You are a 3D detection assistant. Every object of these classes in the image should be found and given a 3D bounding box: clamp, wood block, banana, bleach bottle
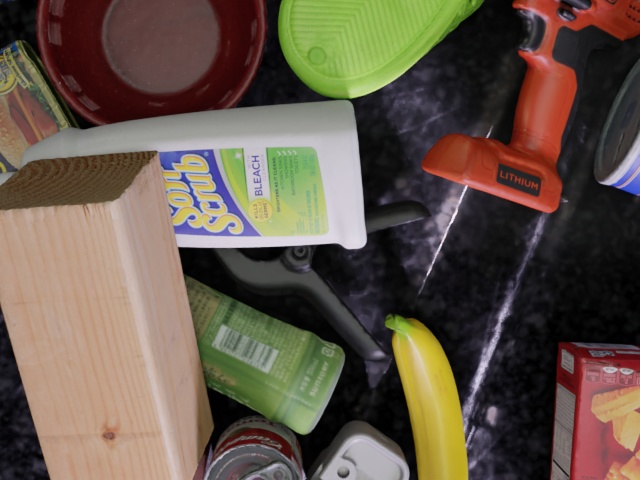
[{"bbox_3d":[-0.005,0.001,0.781,0.171,0.039,0.120,26,81,-2],"label":"clamp"},{"bbox_3d":[-0.137,0.057,0.680,0.091,0.090,0.206,-3,114,11],"label":"wood block"},{"bbox_3d":[0.078,0.138,0.774,0.037,0.069,0.198,-5,103,37],"label":"banana"},{"bbox_3d":[-0.097,-0.034,0.726,0.251,0.068,0.102,-6,116,2],"label":"bleach bottle"}]

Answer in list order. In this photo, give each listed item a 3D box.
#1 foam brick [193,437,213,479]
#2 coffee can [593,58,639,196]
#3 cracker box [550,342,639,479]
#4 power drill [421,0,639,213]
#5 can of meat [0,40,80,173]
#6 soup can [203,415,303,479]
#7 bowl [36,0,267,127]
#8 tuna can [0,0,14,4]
[{"bbox_3d":[-0.112,0.180,0.779,0.051,0.053,0.078,12,93,-1],"label":"foam brick"},{"bbox_3d":[0.279,-0.064,0.748,0.140,0.103,0.103,21,92,-1],"label":"coffee can"},{"bbox_3d":[0.253,0.186,0.773,0.164,0.072,0.214,3,93,0],"label":"cracker box"},{"bbox_3d":[0.138,-0.123,0.735,0.184,0.057,0.188,17,97,-33],"label":"power drill"},{"bbox_3d":[-0.224,-0.081,0.767,0.084,0.057,0.102,-30,93,-2],"label":"can of meat"},{"bbox_3d":[-0.045,0.166,0.754,0.068,0.102,0.068,0,92,-1],"label":"soup can"},{"bbox_3d":[-0.117,-0.150,0.765,0.162,0.055,0.162,0,92,-1],"label":"bowl"},{"bbox_3d":[-0.219,-0.211,0.747,0.033,0.086,0.086,-13,92,-2],"label":"tuna can"}]
